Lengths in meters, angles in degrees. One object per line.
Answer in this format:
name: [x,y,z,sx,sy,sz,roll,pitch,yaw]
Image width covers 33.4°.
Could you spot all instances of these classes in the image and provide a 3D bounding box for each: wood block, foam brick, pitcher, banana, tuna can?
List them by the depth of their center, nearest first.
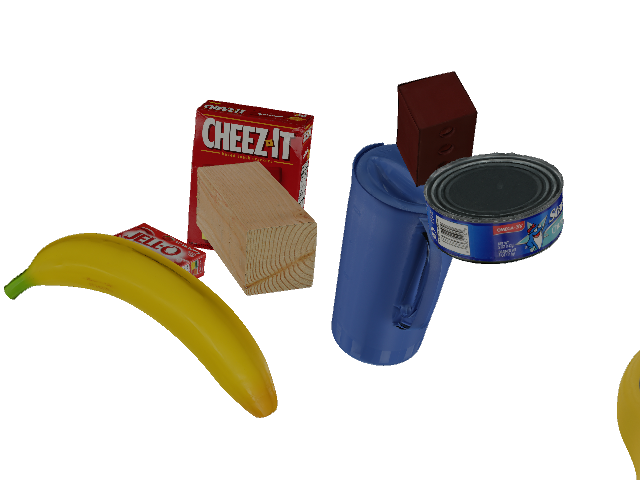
tuna can: [0.109,-0.021,0.668,0.086,0.034,0.086,-7,31,4]
banana: [-0.107,0.043,0.690,0.198,0.070,0.037,25,25,9]
foam brick: [0.097,-0.094,0.902,0.053,0.051,0.078,-16,-34,-8]
pitcher: [0.084,0.027,1.167,0.145,0.243,0.149,26,41,19]
wood block: [-0.086,-0.020,1.357,0.090,0.090,0.206,-7,27,-22]

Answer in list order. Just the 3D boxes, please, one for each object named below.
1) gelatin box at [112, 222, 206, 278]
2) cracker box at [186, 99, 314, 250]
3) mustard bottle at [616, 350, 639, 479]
gelatin box: [-0.170,0.018,1.050,0.089,0.030,0.073,25,32,30]
cracker box: [-0.105,-0.085,1.567,0.164,0.214,0.072,9,21,7]
mustard bottle: [0.198,0.096,0.530,0.096,0.058,0.191,4,39,10]
